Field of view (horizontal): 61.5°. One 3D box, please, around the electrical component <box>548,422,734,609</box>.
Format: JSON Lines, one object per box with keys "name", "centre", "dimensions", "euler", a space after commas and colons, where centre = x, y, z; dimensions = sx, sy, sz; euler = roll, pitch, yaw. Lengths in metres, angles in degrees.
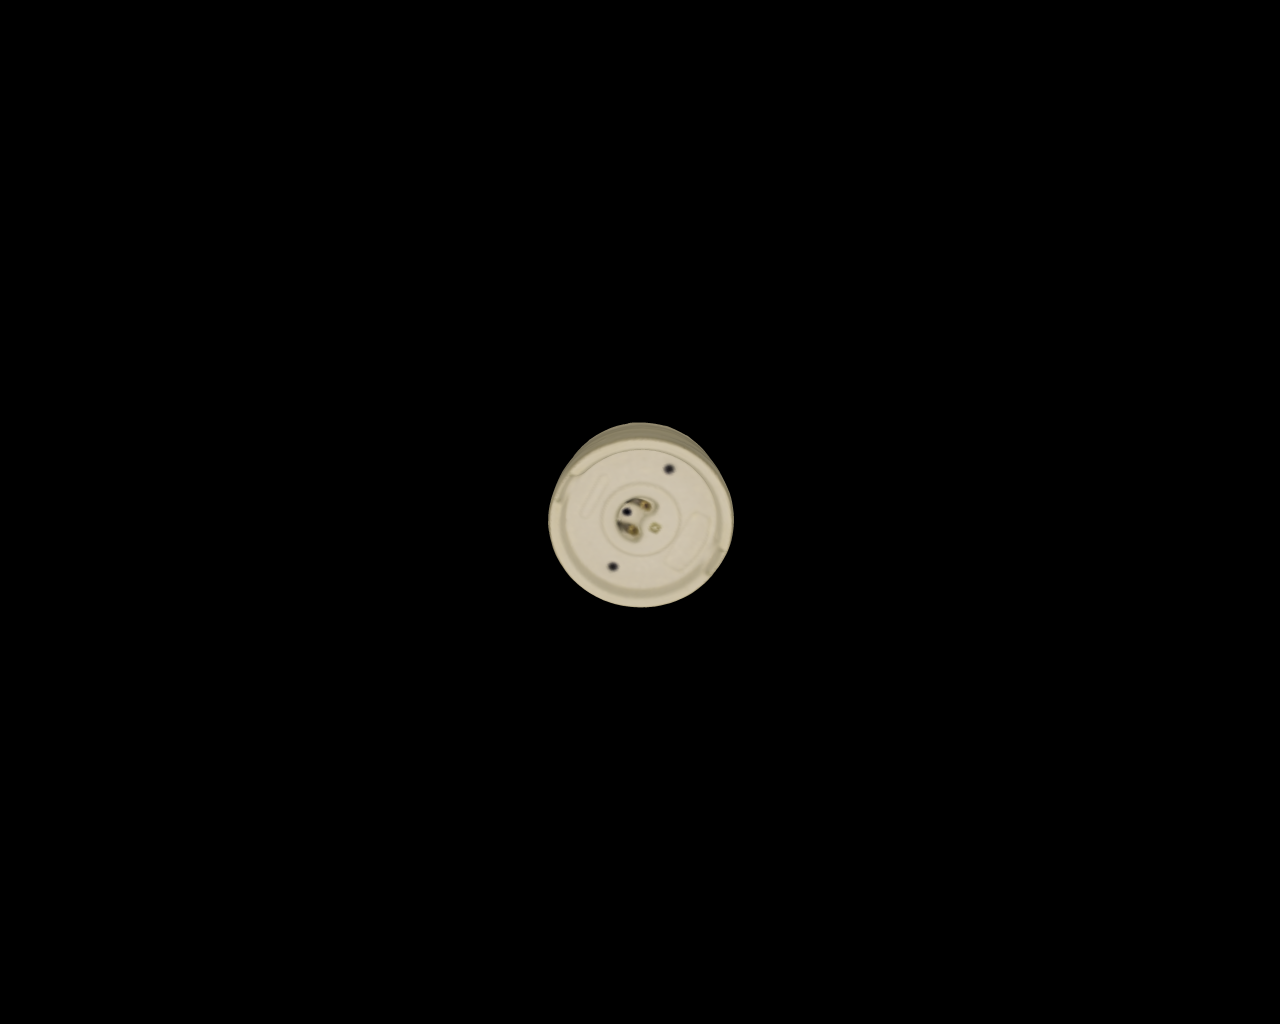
{"name": "electrical component", "centre": [0.001, -0.003, 0.650], "dimensions": [0.108, 0.108, 0.060], "euler": [0, 21, 0]}
